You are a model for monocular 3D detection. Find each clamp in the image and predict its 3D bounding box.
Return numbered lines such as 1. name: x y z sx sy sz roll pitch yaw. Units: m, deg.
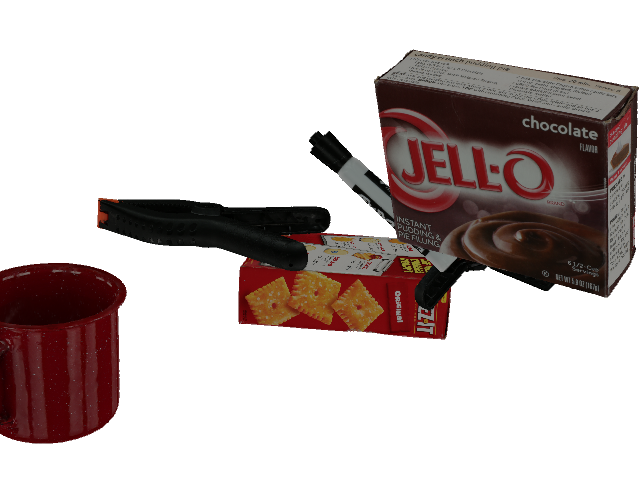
1. clamp: -0.096 -0.011 0.938 0.210 0.036 0.164 5 13 0
2. clamp: 0.148 0.010 0.965 0.120 0.039 0.171 -1 28 8

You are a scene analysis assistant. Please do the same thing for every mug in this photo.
1. mug: -0.168 0.072 0.634 0.093 0.081 0.117 12 23 21

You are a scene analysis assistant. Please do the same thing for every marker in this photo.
1. marker: 0.040 -0.027 0.686 0.121 0.020 0.020 43 3 3

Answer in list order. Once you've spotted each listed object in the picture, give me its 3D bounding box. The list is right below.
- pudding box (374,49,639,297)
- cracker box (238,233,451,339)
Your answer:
1. pudding box: 0.083 -0.032 0.478 0.114 0.090 0.039 14 43 32
2. cracker box: 0.032 0.045 1.142 0.214 0.072 0.164 5 15 7
